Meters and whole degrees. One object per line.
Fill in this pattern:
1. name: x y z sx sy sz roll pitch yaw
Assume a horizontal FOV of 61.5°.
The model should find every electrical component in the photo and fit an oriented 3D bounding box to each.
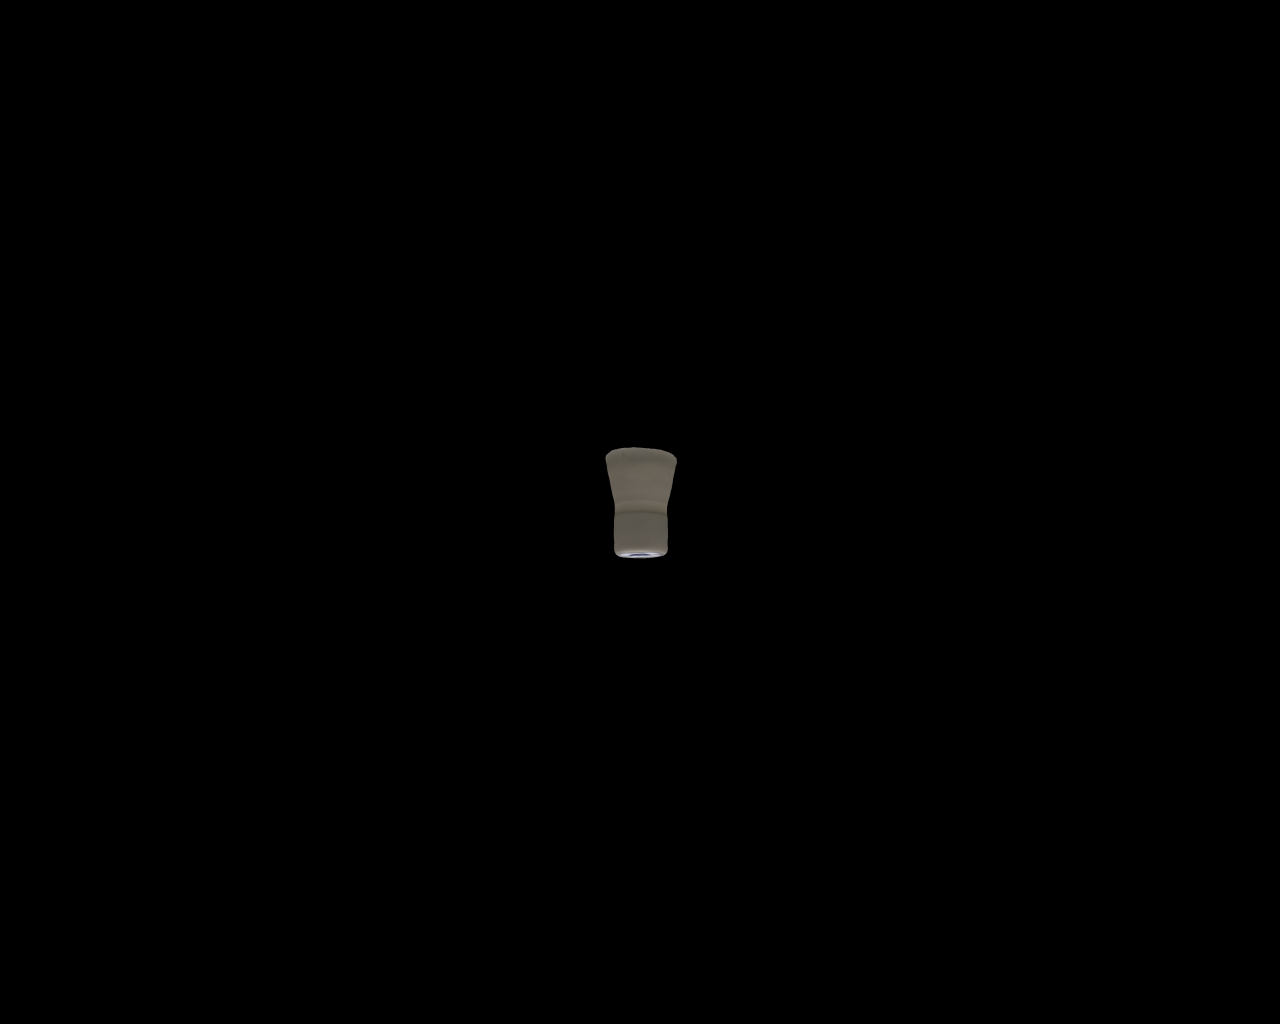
1. electrical component: 0.001 -0.003 0.650 0.044 0.065 0.044 0 -11 0
